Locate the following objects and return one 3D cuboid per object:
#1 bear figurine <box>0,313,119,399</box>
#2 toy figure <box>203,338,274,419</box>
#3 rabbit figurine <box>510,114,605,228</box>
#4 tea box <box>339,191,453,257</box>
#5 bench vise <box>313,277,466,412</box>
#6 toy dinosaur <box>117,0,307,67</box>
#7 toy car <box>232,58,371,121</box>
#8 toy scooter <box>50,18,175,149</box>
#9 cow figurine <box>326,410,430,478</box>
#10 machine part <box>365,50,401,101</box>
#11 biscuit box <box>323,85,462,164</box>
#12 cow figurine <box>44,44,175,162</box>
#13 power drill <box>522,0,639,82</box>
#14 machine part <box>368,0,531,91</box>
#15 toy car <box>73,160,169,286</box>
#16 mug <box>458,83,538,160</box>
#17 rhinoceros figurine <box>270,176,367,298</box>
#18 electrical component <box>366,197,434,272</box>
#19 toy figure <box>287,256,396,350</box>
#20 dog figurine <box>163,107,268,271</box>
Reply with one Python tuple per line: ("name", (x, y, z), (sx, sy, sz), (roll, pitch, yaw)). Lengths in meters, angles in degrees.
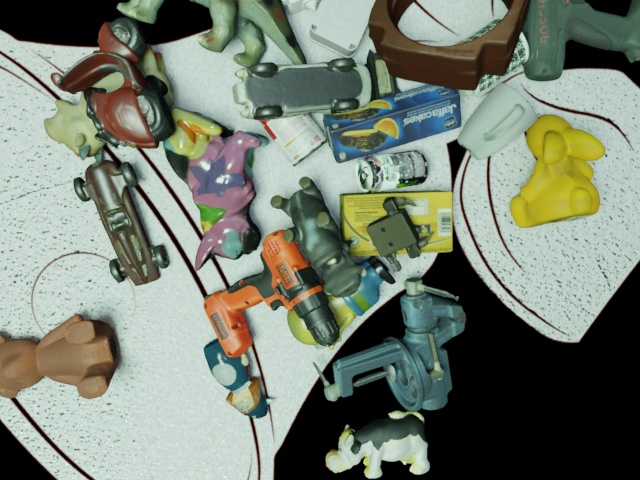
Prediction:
("bear figurine", (-0.413, 0.181, 0.808), (0.196, 0.132, 0.120), (-8, 93, -8))
("toy figure", (-0.133, 0.228, 0.865), (0.064, 0.058, 0.154), (-22, 100, 44))
("rabbit figurine", (0.355, -0.113, 0.820), (0.122, 0.162, 0.173), (-6, 79, 9))
("tea box", (0.117, -0.027, 0.843), (0.170, 0.068, 0.098), (-1, 97, -2))
("bench vise", (0.116, 0.178, 0.832), (0.241, 0.129, 0.223), (-15, 115, -18))
("toy dinosaur", (-0.159, -0.372, 0.760), (0.405, 0.131, 0.192), (19, 105, -14))
("toy car", (-0.023, -0.212, 0.760), (0.202, 0.056, 0.073), (-9, 99, -16))
("toy scooter", (-0.281, -0.196, 0.716), (0.135, 0.075, 0.184), (-20, 86, -2))
("cow figurine", (0.092, 0.332, 0.883), (0.167, 0.068, 0.098), (-2, 91, -6))
("machine part", (0.053, -0.243, 0.831), (0.139, 0.039, 0.084), (-14, 105, -4))
("biscuit box", (0.110, -0.181, 0.817), (0.203, 0.059, 0.062), (-17, 130, -1))
("cow figurine", (-0.310, -0.194, 0.794), (0.195, 0.085, 0.127), (-22, 91, -2))
("power drill", (0.404, -0.357, 0.817), (0.207, 0.086, 0.231), (3, 98, -8))
("machine part", (0.185, -0.320, 0.759), (0.202, 0.087, 0.201), (17, 78, 19))
("toy car", (-0.300, -0.022, 0.817), (0.089, 0.053, 0.202), (-17, 106, -5))
("mug", (0.268, -0.171, 0.821), (0.081, 0.110, 0.107), (40, 106, -12))
("rhinoceros figurine", (-0.002, -0.002, 0.774), (0.073, 0.112, 0.190), (-32, 57, 7))
("electrical component", (0.117, -0.013, 0.790), (0.078, 0.045, 0.102), (-31, 97, 30))
("toy figure", (0.029, 0.093, 0.846), (0.180, 0.082, 0.089), (-43, 96, 5))
("dog figurine", (-0.167, -0.069, 0.804), (0.191, 0.108, 0.219), (18, 98, -6))
